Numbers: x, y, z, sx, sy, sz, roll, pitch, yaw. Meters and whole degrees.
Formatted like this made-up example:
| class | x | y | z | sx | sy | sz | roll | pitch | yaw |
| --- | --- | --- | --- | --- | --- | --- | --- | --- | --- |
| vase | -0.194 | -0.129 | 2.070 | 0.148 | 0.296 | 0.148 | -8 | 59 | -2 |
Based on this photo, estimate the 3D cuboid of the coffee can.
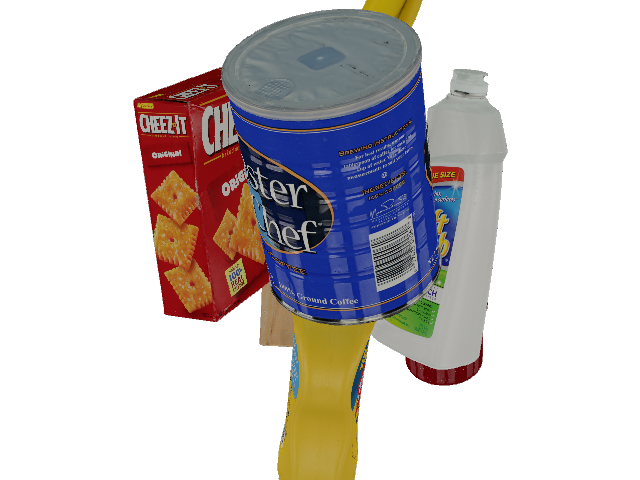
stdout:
| class | x | y | z | sx | sy | sz | roll | pitch | yaw |
| --- | --- | --- | --- | --- | --- | --- | --- | --- | --- |
| coffee can | 0.010 | -0.039 | 0.581 | 0.103 | 0.140 | 0.103 | -7 | 38 | 5 |

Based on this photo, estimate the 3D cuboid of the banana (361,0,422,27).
| class | x | y | z | sx | sy | sz | roll | pitch | yaw |
| --- | --- | --- | --- | --- | --- | --- | --- | --- | --- |
| banana | 0.032 | -0.150 | 0.756 | 0.070 | 0.197 | 0.037 | -7 | -41 | 43 |

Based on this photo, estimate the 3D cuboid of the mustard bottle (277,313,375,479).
| class | x | y | z | sx | sy | sz | roll | pitch | yaw |
| --- | --- | --- | --- | --- | --- | --- | --- | --- | --- |
| mustard bottle | 0.005 | 0.086 | 0.734 | 0.058 | 0.192 | 0.096 | 7 | 31 | 3 |

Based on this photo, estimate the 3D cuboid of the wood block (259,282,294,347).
| class | x | y | z | sx | sy | sz | roll | pitch | yaw |
| --- | --- | --- | --- | --- | --- | --- | --- | --- | --- |
| wood block | -0.031 | 0.028 | 1.401 | 0.090 | 0.206 | 0.091 | 3 | 23 | -2 |

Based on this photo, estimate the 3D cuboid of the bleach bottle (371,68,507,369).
| class | x | y | z | sx | sy | sz | roll | pitch | yaw |
| --- | --- | --- | --- | --- | --- | --- | --- | --- | --- |
| bleach bottle | 0.106 | -0.022 | 0.918 | 0.067 | 0.251 | 0.103 | -9 | 22 | -39 |

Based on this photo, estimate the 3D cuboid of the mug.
| class | x | y | z | sx | sy | sz | roll | pitch | yaw |
| --- | --- | --- | --- | --- | --- | --- | --- | --- | --- |
| mug | 0.132 | 0.089 | 1.116 | 0.093 | 0.081 | 0.117 | 11 | 37 | 24 |

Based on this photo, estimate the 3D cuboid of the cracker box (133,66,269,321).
| class | x | y | z | sx | sy | sz | roll | pitch | yaw |
| --- | --- | --- | --- | --- | --- | --- | --- | --- | --- |
| cracker box | -0.095 | -0.051 | 1.042 | 0.072 | 0.214 | 0.164 | 6 | 22 | 27 |
